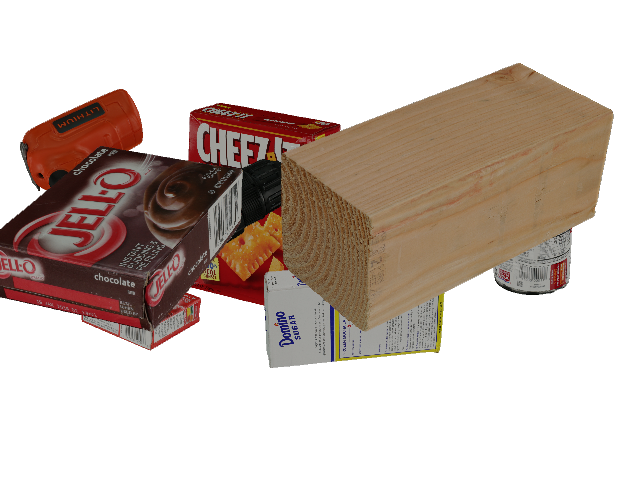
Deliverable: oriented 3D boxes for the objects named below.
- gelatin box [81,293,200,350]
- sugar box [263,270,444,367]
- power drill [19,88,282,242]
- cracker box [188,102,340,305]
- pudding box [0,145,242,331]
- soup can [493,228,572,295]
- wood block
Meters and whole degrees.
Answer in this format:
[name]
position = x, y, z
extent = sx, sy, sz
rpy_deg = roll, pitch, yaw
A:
[gelatin box]
position = -0.170, 0.064, 1.007
extent = 0.089, 0.030, 0.073
rpy_deg = 19, 27, 28
[sugar box]
position = 0.033, 0.071, 1.063
extent = 0.176, 0.093, 0.048
rpy_deg = -3, 28, -5
[power drill]
position = -0.137, -0.047, 0.836
extent = 0.184, 0.057, 0.188
rpy_deg = -28, 46, -21
[cracker box]
position = -0.069, -0.036, 1.215
extent = 0.164, 0.214, 0.072
rpy_deg = 13, 22, 26
[pudding box]
position = -0.102, -0.005, 0.551
extent = 0.090, 0.039, 0.113
rpy_deg = 11, 32, 17
[soup can]
position = 0.185, -0.012, 0.929
extent = 0.068, 0.102, 0.068
rpy_deg = -3, 24, 1
[wood block]
position = 0.083, -0.034, 0.701
extent = 0.205, 0.090, 0.091
rpy_deg = -24, 42, -29
